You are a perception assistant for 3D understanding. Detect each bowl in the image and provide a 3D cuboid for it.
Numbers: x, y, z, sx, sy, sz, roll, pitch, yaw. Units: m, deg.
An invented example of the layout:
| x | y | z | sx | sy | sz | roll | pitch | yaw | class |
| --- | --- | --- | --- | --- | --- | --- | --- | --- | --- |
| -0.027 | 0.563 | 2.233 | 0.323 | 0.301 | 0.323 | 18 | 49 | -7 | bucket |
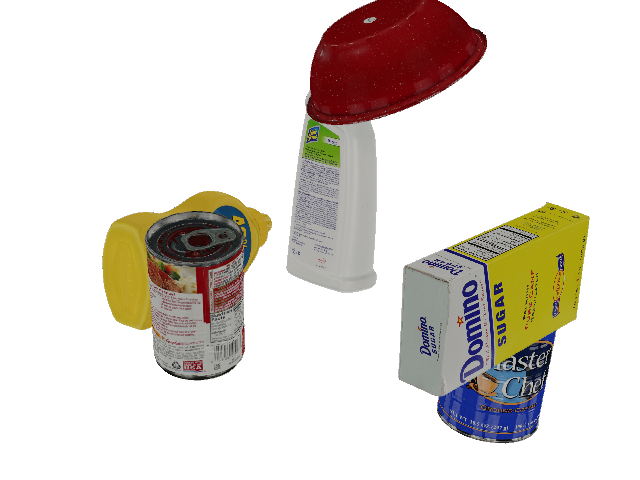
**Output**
| x | y | z | sx | sy | sz | roll | pitch | yaw | class |
| --- | --- | --- | --- | --- | --- | --- | --- | --- | --- |
| 0.053 | -0.160 | 0.885 | 0.162 | 0.055 | 0.162 | -21 | 26 | 11 | bowl |

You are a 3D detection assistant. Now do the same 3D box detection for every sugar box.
| x | y | z | sx | sy | sz | roll | pitch | yaw | class |
| --- | --- | --- | --- | --- | --- | --- | --- | --- | --- |
| 0.131 | 0.040 | 0.787 | 0.048 | 0.093 | 0.175 | 20 | 31 | 38 | sugar box |

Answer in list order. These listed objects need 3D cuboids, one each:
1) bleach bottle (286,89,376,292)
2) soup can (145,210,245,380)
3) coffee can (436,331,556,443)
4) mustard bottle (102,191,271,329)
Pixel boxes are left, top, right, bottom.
| x | y | z | sx | sy | sz | roll | pitch | yaw | class |
| --- | --- | --- | --- | --- | --- | --- | --- | --- | --- |
| 0.022 | -0.078 | 1.144 | 0.103 | 0.251 | 0.067 | 18 | 19 | 38 | bleach bottle |
| -0.087 | 0.040 | 0.757 | 0.068 | 0.102 | 0.068 | 1 | 32 | -1 | soup can |
| 0.173 | 0.110 | 1.041 | 0.103 | 0.140 | 0.103 | 5 | 23 | -2 | coffee can |
| -0.109 | 0.007 | 0.963 | 0.058 | 0.096 | 0.191 | 12 | 22 | 33 | mustard bottle |
